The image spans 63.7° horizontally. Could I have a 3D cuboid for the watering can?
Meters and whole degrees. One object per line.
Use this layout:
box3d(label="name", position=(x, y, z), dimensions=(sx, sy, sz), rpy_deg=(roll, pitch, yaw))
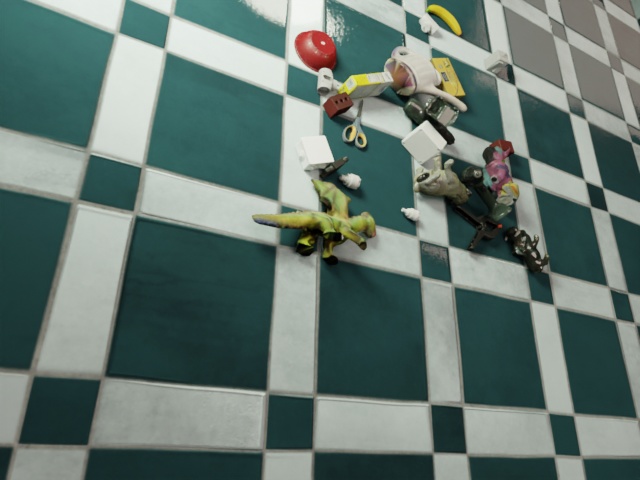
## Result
box3d(label="watering can", position=(0.369, -0.574, 1.862), dimensions=(0.227, 0.102, 0.351), rpy_deg=(-27, 71, -37))

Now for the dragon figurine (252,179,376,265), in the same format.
box3d(label="dragon figurine", position=(0.004, -0.073, 1.455), dimensions=(0.408, 0.120, 0.249), rpy_deg=(23, 42, -24))
